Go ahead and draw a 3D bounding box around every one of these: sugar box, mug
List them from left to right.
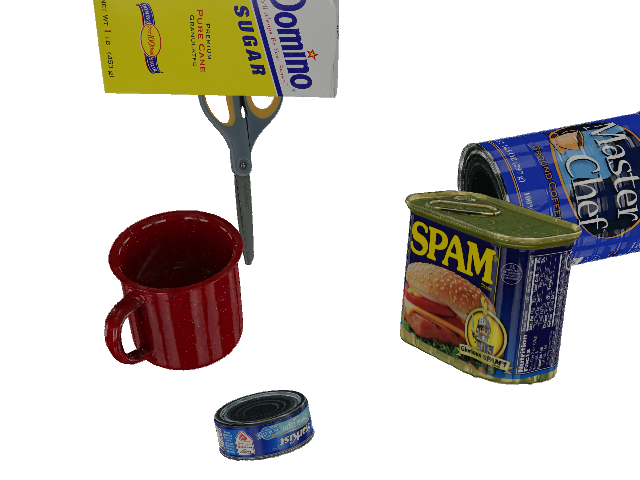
[{"bbox_3d":[-0.105,0.044,0.753,0.093,0.081,0.117,22,44,28],"label":"mug"},{"bbox_3d":[-0.074,-0.155,0.790,0.176,0.093,0.048,2,34,5],"label":"sugar box"}]

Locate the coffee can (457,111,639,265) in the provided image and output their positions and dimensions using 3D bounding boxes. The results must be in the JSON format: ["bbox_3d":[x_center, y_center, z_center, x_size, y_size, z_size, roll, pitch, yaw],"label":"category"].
[{"bbox_3d":[0.183,-0.033,0.776,0.140,0.103,0.103,-11,2,-9],"label":"coffee can"}]

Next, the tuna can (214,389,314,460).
[{"bbox_3d":[-0.050,0.162,0.945,0.086,0.034,0.086,-10,10,2],"label":"tuna can"}]

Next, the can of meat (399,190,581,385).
[{"bbox_3d":[0.090,0.024,0.591,0.057,0.084,0.102,-7,19,-34],"label":"can of meat"}]

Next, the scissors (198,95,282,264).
[{"bbox_3d":[-0.062,-0.086,1.043,0.096,0.202,0.016,-22,9,-23],"label":"scissors"}]
